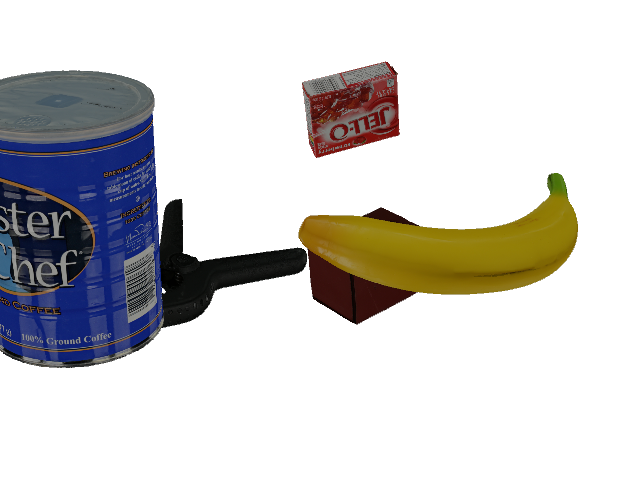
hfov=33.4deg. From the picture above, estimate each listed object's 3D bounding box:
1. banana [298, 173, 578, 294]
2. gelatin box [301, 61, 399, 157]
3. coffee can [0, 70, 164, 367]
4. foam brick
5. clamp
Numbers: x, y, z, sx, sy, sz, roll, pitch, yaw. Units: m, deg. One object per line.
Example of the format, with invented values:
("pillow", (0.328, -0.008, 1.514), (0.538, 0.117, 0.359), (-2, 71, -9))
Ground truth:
("banana", (0.083, 0.002, 0.614), (0.197, 0.037, 0.070), (-9, 41, -32))
("gelatin box", (0.031, -0.125, 1.022), (0.089, 0.073, 0.030), (-15, 44, -9))
("coffee can", (-0.142, -0.014, 0.605), (0.103, 0.140, 0.103), (1, 26, -1))
("foam brick", (0.037, 0.018, 0.802), (0.078, 0.051, 0.053), (-26, 36, -32))
("clamp", (-0.136, 0.026, 1.009), (0.165, 0.036, 0.209), (25, 37, 29))
